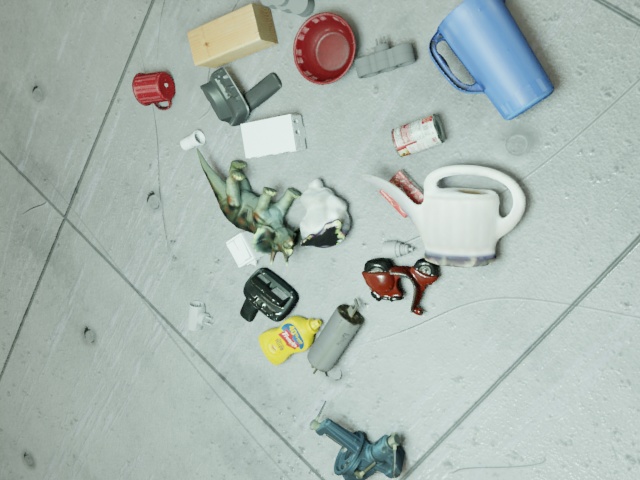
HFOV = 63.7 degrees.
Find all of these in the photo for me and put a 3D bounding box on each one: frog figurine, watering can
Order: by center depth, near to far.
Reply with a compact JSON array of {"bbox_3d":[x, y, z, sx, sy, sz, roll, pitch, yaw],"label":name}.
[{"bbox_3d":[0.261,-0.052,1.122,0.347,0.105,0.222,2,101,18],"label":"watering can"},{"bbox_3d":[0.004,-0.064,1.278,0.135,0.122,0.163,-45,43,35],"label":"frog figurine"}]
